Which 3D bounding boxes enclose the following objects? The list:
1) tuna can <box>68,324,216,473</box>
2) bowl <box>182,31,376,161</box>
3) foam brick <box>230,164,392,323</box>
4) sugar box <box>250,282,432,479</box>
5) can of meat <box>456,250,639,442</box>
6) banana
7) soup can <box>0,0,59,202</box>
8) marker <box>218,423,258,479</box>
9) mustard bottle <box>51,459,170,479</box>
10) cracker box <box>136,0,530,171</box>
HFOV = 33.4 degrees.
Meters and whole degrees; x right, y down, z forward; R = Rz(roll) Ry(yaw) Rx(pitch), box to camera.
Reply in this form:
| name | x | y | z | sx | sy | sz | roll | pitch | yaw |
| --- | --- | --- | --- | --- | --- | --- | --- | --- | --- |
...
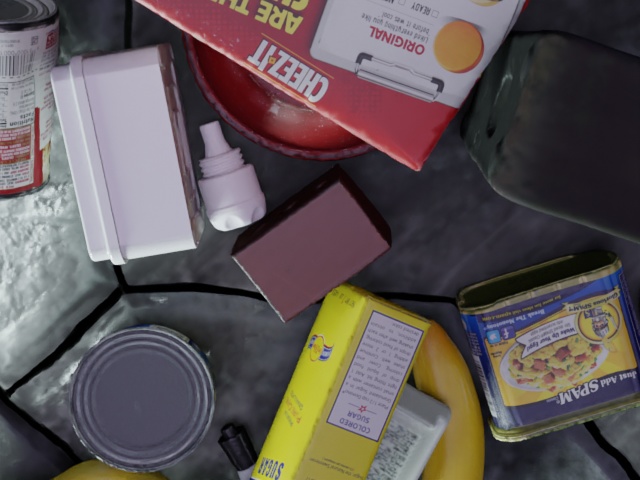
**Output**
| name | x | y | z | sx | sy | sz | roll | pitch | yaw |
| --- | --- | --- | --- | --- | --- | --- | --- | --- | --- |
| tuna can | -0.105 | 0.094 | 0.640 | 0.086 | 0.034 | 0.086 | 0 | 90 | -2 |
| bowl | 0.000 | -0.119 | 0.586 | 0.162 | 0.055 | 0.162 | 0 | 104 | 1 |
| foam brick | -0.004 | 0.001 | 0.615 | 0.078 | 0.053 | 0.051 | -35 | 99 | 8 |
| sugar box | -0.001 | 0.113 | 0.602 | 0.048 | 0.093 | 0.176 | 25 | 89 | -11 |
| can of meat | 0.137 | 0.060 | 0.625 | 0.102 | 0.057 | 0.084 | -18 | 100 | 5 |
| banana | 0.066 | 0.148 | 0.657 | 0.069 | 0.037 | 0.198 | 14 | 103 | -2 |
| soup can | -0.178 | -0.081 | 0.580 | 0.068 | 0.068 | 0.102 | 11 | 119 | -1 |
| marker | -0.031 | 0.168 | 0.673 | 0.020 | 0.020 | 0.121 | -26 | 101 | 7 |
| mustard bottle | -0.143 | 0.185 | 0.660 | 0.191 | 0.058 | 0.096 | -14 | 104 | 5 |
| cracker box | 0.033 | -0.168 | 0.505 | 0.164 | 0.072 | 0.214 | 30 | 102 | -11 |
